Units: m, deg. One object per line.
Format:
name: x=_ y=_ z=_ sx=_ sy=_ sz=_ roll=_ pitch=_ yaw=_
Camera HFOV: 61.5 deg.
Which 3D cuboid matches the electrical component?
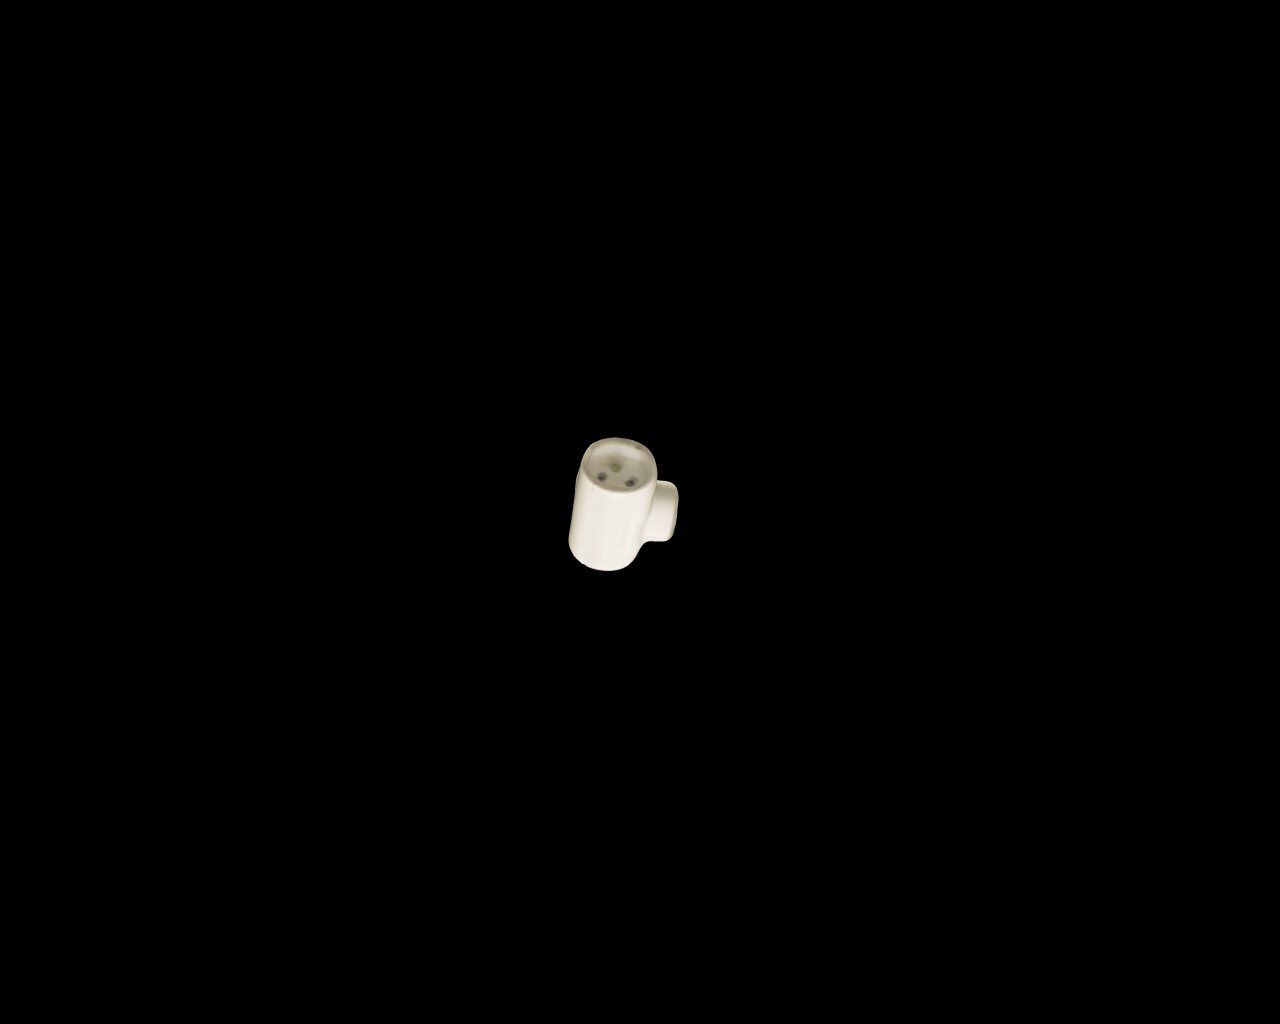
electrical component: x=0.001 y=-0.003 z=0.650 sx=0.079 sy=0.043 sz=0.077 roll=5 pitch=-40 yaw=-6
